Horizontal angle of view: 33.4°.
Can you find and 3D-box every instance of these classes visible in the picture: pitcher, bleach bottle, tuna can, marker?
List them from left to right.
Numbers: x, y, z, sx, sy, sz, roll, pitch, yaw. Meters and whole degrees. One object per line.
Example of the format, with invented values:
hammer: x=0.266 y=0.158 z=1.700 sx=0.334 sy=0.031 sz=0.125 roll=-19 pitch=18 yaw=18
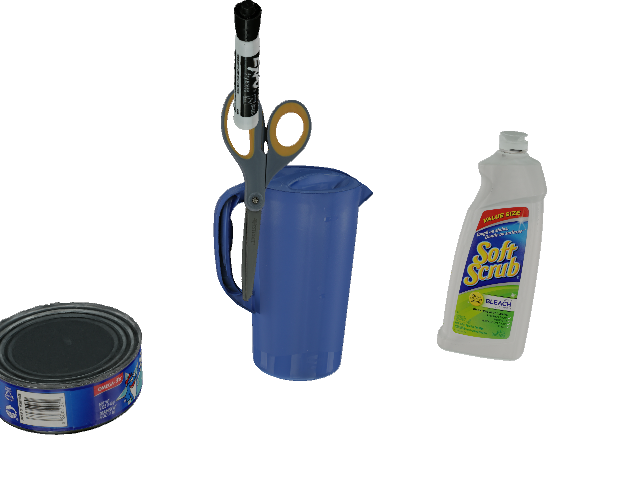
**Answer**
tuna can: x=-0.141 y=0.069 z=0.588 sx=0.086 sy=0.034 sz=0.086 roll=1 pitch=27 yaw=-1
marker: x=-0.053 y=-0.125 z=0.766 sx=0.020 sy=0.020 sz=0.121 roll=0 pitch=-34 yaw=-4
pitcher: x=-0.033 y=0.038 z=1.260 sx=0.149 sy=0.243 sz=0.144 roll=11 pitch=18 yaw=23
bleach bottle: x=0.193 y=0.003 z=1.186 sx=0.103 sy=0.251 sz=0.068 roll=8 pitch=17 yaw=16

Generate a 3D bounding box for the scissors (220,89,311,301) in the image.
scissors: x=-0.046 y=-0.049 z=1.023 sx=0.096 sy=0.202 sz=0.016 roll=-11 pitch=4 yaw=-11
